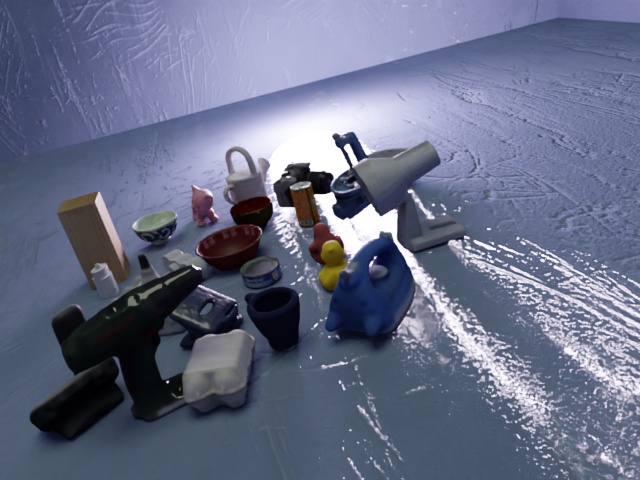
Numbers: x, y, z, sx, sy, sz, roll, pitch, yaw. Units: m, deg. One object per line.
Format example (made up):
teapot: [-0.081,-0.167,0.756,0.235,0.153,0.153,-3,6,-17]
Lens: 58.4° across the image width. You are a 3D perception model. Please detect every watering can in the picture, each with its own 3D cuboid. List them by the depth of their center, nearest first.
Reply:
watering can: [-0.201,-0.167,1.560,0.100,0.194,0.173,-4,27,18]

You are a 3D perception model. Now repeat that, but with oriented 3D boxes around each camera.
camera: [-0.040,-0.161,1.580,0.136,0.101,0.143,4,31,32]

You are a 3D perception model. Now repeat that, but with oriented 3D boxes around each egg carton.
egg carton: [-0.160,0.207,0.925,0.107,0.069,0.150,-11,26,5]

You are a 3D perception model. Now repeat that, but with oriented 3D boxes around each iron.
iron: [0.099,0.058,1.019,0.118,0.142,0.259,2,30,29]

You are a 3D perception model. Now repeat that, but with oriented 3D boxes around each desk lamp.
desk lamp: [0.183,-0.090,1.197,0.203,0.214,0.117,-16,26,-6]

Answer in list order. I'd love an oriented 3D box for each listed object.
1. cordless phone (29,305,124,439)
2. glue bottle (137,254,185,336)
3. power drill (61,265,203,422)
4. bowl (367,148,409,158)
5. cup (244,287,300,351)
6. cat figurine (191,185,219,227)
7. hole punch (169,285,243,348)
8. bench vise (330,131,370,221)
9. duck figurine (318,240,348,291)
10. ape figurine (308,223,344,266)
cordless phone: [-0.408,0.206,0.913,0.093,0.185,0.148,5,31,34]
glue bottle: [-0.312,0.103,1.090,0.078,0.173,0.037,-11,26,5]
power drill: [-0.265,0.168,0.894,0.230,0.209,0.075,-24,28,-21]
bowl: [0.187,-0.189,1.557,0.167,0.075,0.167,-11,26,6]
cup: [-0.082,0.140,0.994,0.117,0.095,0.092,11,35,41]
cat figurine: [-0.329,-0.105,1.586,0.067,0.118,0.127,-22,27,-18]
hole punch: [-0.208,0.139,1.061,0.100,0.091,0.109,-2,28,22]
bench vise: [0.102,-0.178,1.408,0.121,0.220,0.208,14,37,44]
duck figurine: [0.028,0.045,1.144,0.077,0.086,0.104,-11,26,5]
ape figurine: [0.011,0.004,1.228,0.078,0.092,0.076,-12,26,3]
